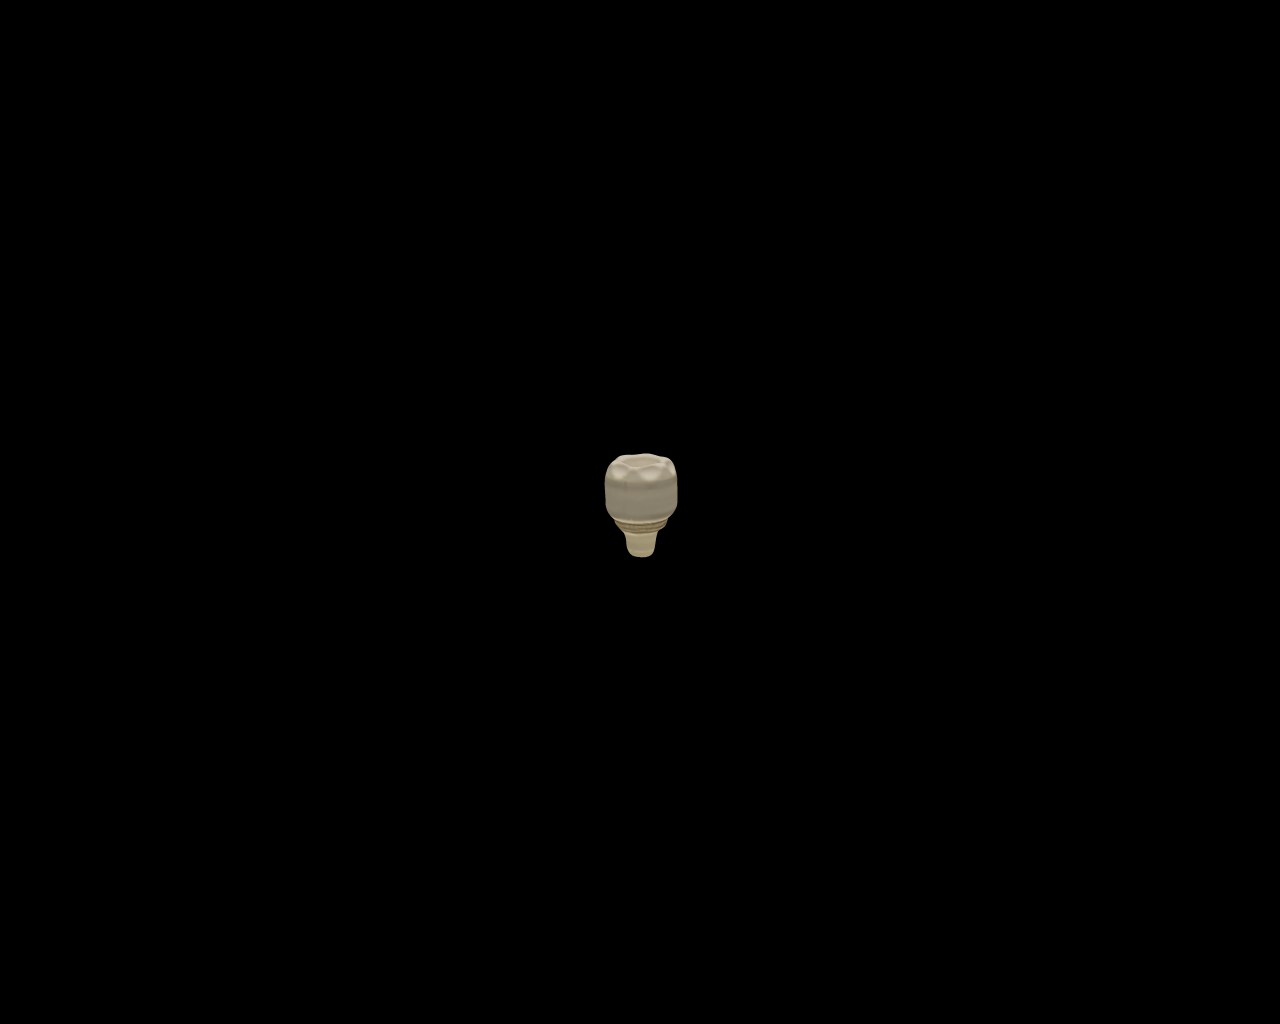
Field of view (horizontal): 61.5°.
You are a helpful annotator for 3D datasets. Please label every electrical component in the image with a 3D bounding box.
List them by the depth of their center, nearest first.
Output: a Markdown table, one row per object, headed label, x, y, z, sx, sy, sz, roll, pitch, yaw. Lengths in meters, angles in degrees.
| label | x | y | z | sx | sy | sz | roll | pitch | yaw |
| --- | --- | --- | --- | --- | --- | --- | --- | --- | --- |
| electrical component | 0.001 | -0.003 | 0.650 | 0.043 | 0.062 | 0.043 | 0 | 17 | 0 |
